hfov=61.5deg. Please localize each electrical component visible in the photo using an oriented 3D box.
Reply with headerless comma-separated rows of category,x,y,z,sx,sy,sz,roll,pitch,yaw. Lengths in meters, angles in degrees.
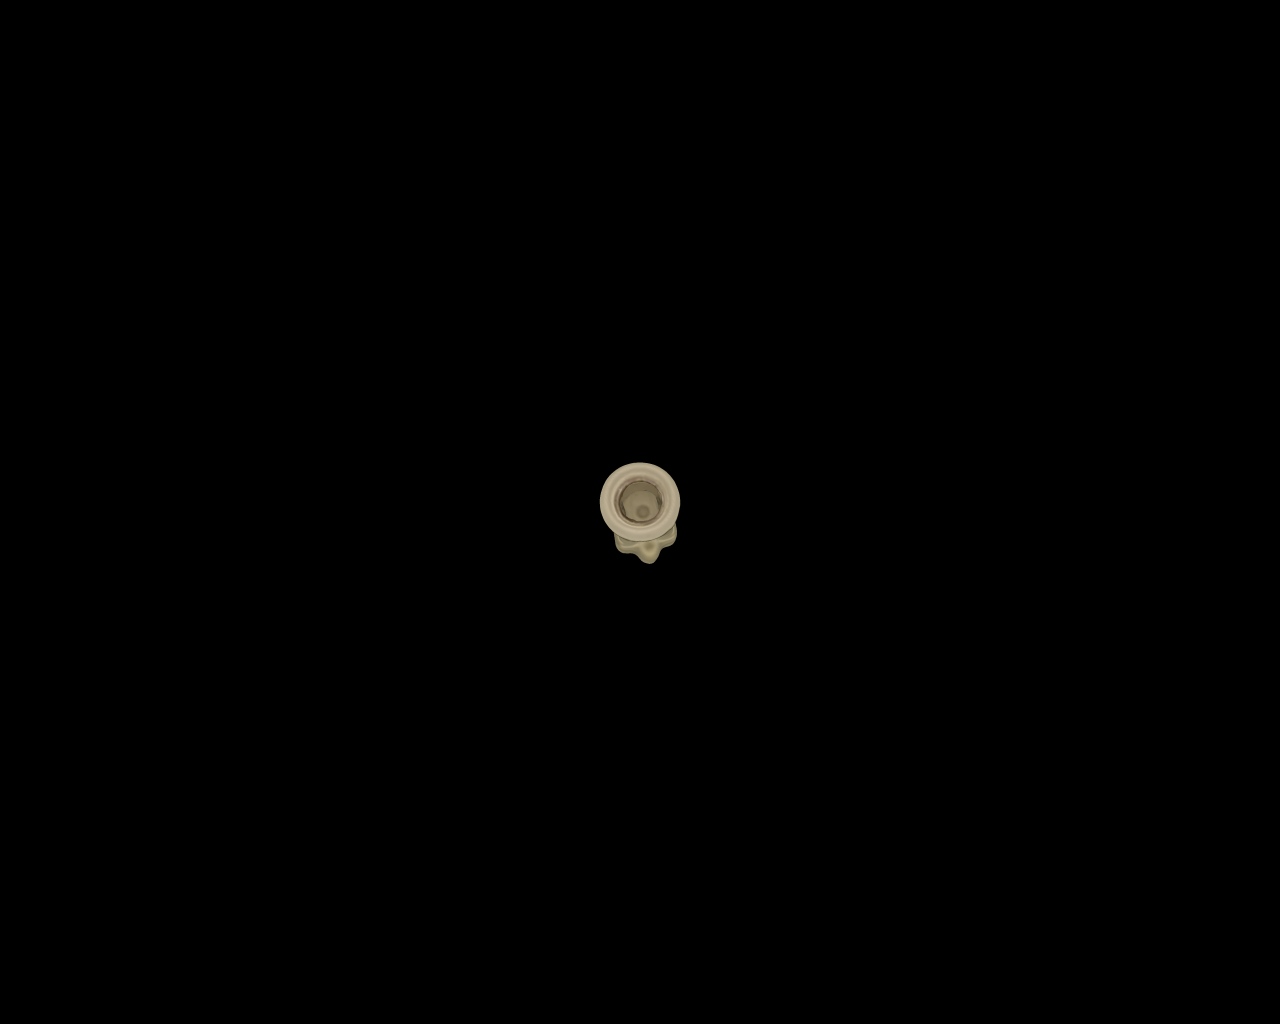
electrical component,0.001,-0.003,0.650,0.048,0.066,0.055,-11,-11,-2
